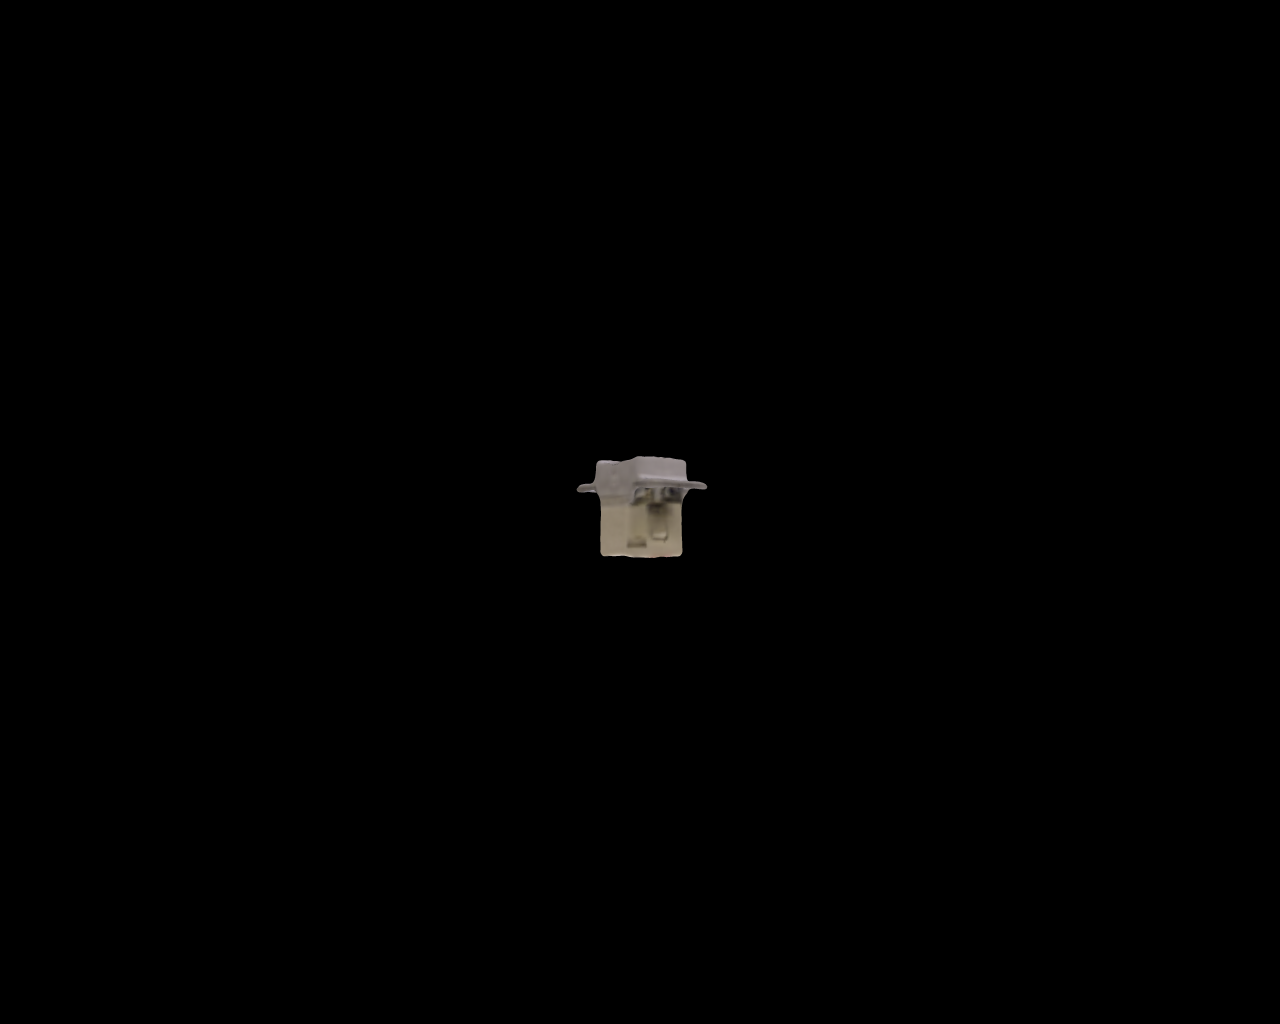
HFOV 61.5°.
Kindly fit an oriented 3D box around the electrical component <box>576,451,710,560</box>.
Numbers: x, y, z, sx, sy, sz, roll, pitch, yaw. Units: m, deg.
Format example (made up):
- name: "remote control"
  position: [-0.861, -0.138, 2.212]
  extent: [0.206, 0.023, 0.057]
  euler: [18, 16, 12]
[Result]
- name: "electrical component"
  position: [0.001, -0.003, 0.650]
  extent: [0.042, 0.063, 0.081]
  euler: [2, -3, -36]
